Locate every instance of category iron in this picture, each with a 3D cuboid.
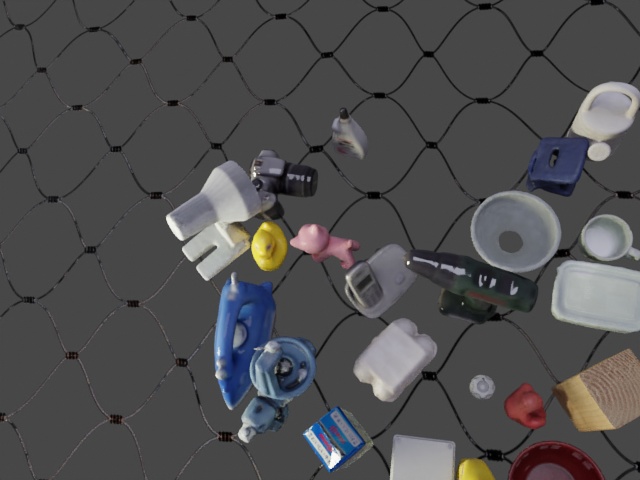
[{"bbox_3d":[-0.165,0.190,1.104,0.118,0.141,0.258,3,71,11],"label":"iron"}]

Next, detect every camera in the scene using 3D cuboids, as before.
[{"bbox_3d":[-0.081,-0.120,1.224,0.136,0.101,0.143,9,72,13],"label":"camera"}]

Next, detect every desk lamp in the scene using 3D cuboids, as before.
[{"bbox_3d":[-0.207,-0.039,1.156,0.203,0.214,0.117,-41,69,-6],"label":"desk lamp"}]

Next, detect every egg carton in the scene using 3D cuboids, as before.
[{"bbox_3d":[0.140,0.224,1.078,0.107,0.069,0.150,41,81,20],"label":"egg carton"}]

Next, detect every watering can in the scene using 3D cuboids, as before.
[{"bbox_3d":[0.552,-0.233,1.107,0.101,0.194,0.173,-6,69,8],"label":"watering can"}]

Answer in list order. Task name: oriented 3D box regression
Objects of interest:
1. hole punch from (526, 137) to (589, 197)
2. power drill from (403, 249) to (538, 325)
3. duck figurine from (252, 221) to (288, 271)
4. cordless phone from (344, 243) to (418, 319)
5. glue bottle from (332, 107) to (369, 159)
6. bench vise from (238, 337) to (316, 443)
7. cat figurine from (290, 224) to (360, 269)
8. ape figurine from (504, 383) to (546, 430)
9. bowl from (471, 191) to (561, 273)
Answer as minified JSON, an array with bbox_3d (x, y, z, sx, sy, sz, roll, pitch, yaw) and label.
[{"bbox_3d":[0.473,-0.152,1.147,0.101,0.091,0.109,17,74,15],"label":"hole punch"},{"bbox_3d":[0.264,0.087,1.032,0.229,0.209,0.076,13,73,14],"label":"power drill"},{"bbox_3d":[-0.112,0.005,1.192,0.077,0.086,0.104,-4,70,9],"label":"duck figurine"},{"bbox_3d":[0.110,0.063,1.080,0.094,0.185,0.148,42,82,21],"label":"cordless phone"},{"bbox_3d":[0.057,-0.228,1.201,0.078,0.173,0.037,12,73,14],"label":"glue bottle"},{"bbox_3d":[-0.078,0.262,1.021,0.121,0.220,0.207,8,72,13],"label":"bench vise"},{"bbox_3d":[0.011,0.004,1.154,0.127,0.118,0.067,9,72,13],"label":"cat figurine"},{"bbox_3d":[0.365,0.290,1.004,0.076,0.092,0.078,2,71,11],"label":"ape figurine"},{"bbox_3d":[0.377,-0.007,1.119,0.167,0.075,0.167,-3,70,9],"label":"bowl"}]
